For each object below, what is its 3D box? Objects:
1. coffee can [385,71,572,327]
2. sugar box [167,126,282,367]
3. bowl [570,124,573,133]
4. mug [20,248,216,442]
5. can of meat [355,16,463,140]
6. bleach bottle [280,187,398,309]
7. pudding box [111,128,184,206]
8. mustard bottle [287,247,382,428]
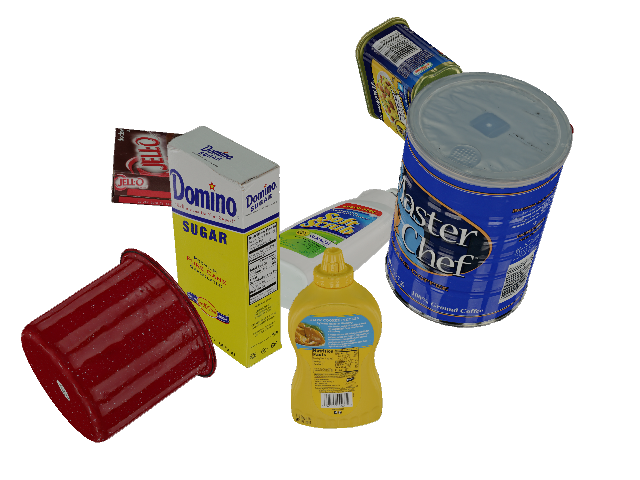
[{"bbox_3d":[0.101,-0.025,0.709,0.102,0.103,0.140,0,-43,-4],"label":"coffee can"},{"bbox_3d":[-0.076,0.006,0.852,0.048,0.176,0.093,-30,44,-34],"label":"sugar box"},{"bbox_3d":[0.211,-0.117,1.251,0.162,0.055,0.162,5,23,-2],"label":"bowl"},{"bbox_3d":[-0.127,0.067,0.644,0.081,0.093,0.117,-35,7,-27],"label":"mug"},{"bbox_3d":[0.083,-0.132,0.938,0.057,0.102,0.084,-32,50,-13],"label":"can of meat"},{"bbox_3d":[0.019,-0.005,1.298,0.103,0.068,0.250,20,37,29],"label":"bleach bottle"},{"bbox_3d":[-0.159,-0.071,1.046,0.090,0.039,0.113,5,24,-12],"label":"pudding box"},{"bbox_3d":[0.015,0.098,1.094,0.096,0.192,0.058,-1,23,1],"label":"mustard bottle"}]
